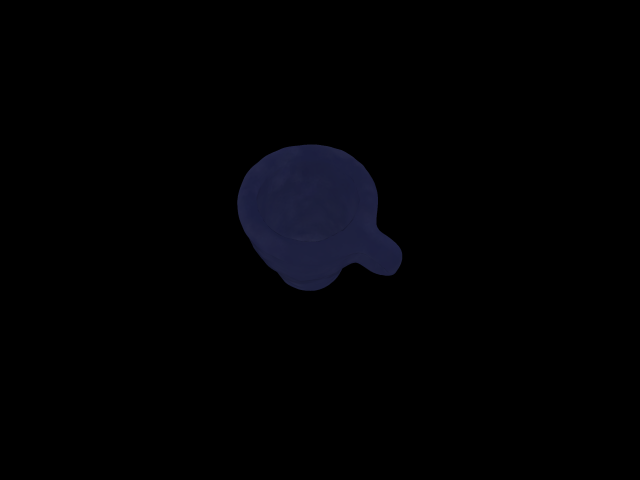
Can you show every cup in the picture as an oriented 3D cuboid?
[{"bbox_3d":[0.004,0.001,0.400,0.117,0.095,0.092,32,64,18],"label":"cup"}]
